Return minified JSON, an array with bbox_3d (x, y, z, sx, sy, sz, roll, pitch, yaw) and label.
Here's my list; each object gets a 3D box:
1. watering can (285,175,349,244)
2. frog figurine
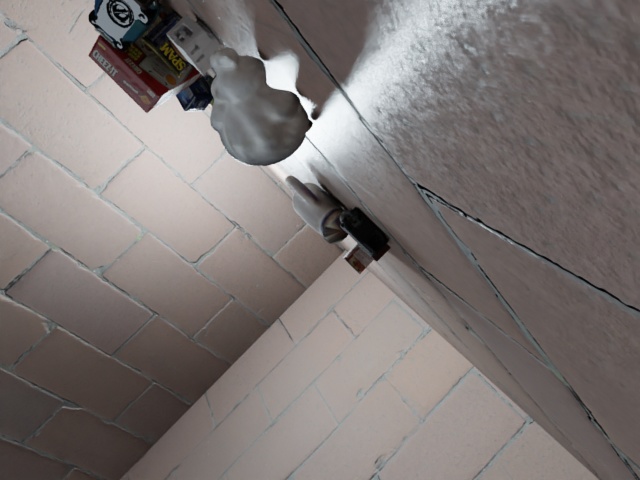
[{"bbox_3d":[0.005,-0.077,1.522,0.227,0.104,0.342,43,-3,27],"label":"watering can"},{"bbox_3d":[-0.091,-0.182,0.707,0.137,0.125,0.156,8,-29,26],"label":"frog figurine"}]
